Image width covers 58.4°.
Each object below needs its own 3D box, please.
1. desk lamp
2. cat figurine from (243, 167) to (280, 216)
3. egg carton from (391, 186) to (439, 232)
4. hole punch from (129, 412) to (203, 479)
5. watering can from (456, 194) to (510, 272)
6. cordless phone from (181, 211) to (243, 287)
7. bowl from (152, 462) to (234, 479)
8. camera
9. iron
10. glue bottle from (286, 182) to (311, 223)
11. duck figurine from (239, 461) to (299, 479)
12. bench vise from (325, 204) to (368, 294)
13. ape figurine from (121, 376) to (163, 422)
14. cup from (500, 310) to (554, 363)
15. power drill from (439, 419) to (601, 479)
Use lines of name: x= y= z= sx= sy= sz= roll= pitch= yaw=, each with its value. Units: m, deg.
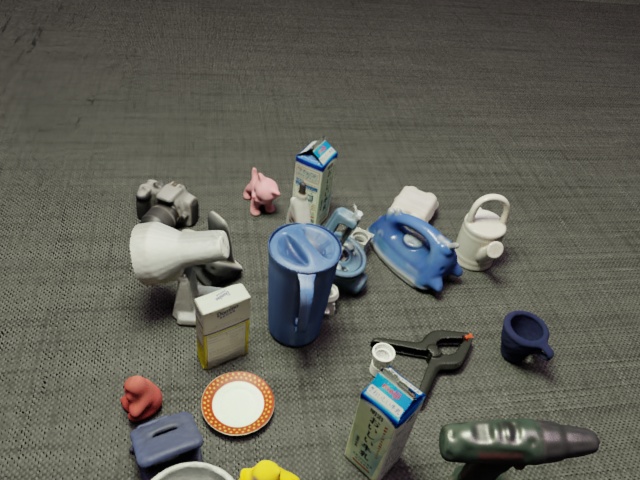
desk lamp: x=-0.255 y=0.061 z=1.119 sx=0.203 sy=0.213 sz=0.118 roll=5 pitch=43 yaw=-5
cat figurine: x=-0.144 y=-0.126 z=1.412 sx=0.067 sy=0.118 sz=0.127 roll=-12 pitch=46 yaw=-21
egg carton: x=0.235 y=-0.075 z=1.459 sx=0.107 sy=0.069 sz=0.150 roll=23 pitch=44 yaw=14
hole punch: x=-0.249 y=0.328 z=0.924 sx=0.109 sy=0.091 sz=0.101 roll=-15 pitch=48 yaw=-24
watering can: x=0.385 y=-0.022 z=1.335 sx=0.101 sy=0.194 sz=0.172 roll=-12 pitch=46 yaw=-21
cordless phone: x=-0.234 y=-0.005 z=1.216 sx=0.147 sy=0.185 sz=0.094 roll=34 pitch=48 yaw=25
bowl: x=-0.192 y=0.422 z=0.844 sx=0.167 sy=0.075 sz=0.167 roll=5 pitch=43 yaw=-4
camera: x=-0.372 y=-0.071 z=1.326 sx=0.143 sy=0.101 sz=0.137 roll=19 pitch=43 yaw=10
iron: x=0.211 y=-0.001 z=1.322 sx=0.119 sy=0.141 sz=0.257 roll=-30 pitch=55 yaw=-35
glue bottle: x=-0.047 y=-0.065 z=1.321 sx=0.037 sy=0.173 sz=0.078 roll=-17 pitch=49 yaw=-26
duck figurine: x=-0.080 y=0.380 z=0.901 sx=0.104 sy=0.086 sz=0.077 roll=4 pitch=43 yaw=-6
bench vise: x=0.010 y=0.012 z=1.214 sx=0.207 sy=0.220 sz=0.121 roll=8 pitch=42 yaw=-1
ape figurine: x=-0.311 y=0.264 z=0.981 sx=0.076 sy=0.092 sz=0.077 roll=5 pitch=43 yaw=-4
cup: x=0.414 y=0.214 z=1.160 sx=0.092 sy=0.095 sz=0.117 roll=-20 pitch=50 yaw=-28
power drill: x=0.293 y=0.350 z=0.907 sx=0.229 sy=0.208 sz=0.075 roll=6 pitch=42 yaw=-3
